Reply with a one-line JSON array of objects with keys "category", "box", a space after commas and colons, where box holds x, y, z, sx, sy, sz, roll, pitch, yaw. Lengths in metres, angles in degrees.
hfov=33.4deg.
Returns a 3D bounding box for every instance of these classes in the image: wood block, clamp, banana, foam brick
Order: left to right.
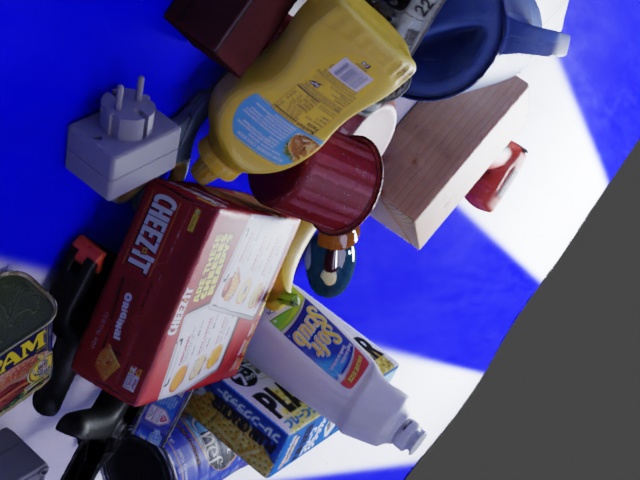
[{"category": "clamp", "box": [-0.192, 0.069, 0.858, 0.120, 0.039, 0.171, -51, 158, -32]}, {"category": "clamp", "box": [-0.187, 0.160, 0.913, 0.209, 0.036, 0.165, -62, 175, -54]}, {"category": "foam brick", "box": [-0.061, -0.166, 0.754, 0.078, 0.053, 0.051, -53, 158, 2]}, {"category": "banana", "box": [-0.024, 0.007, 1.050, 0.037, 0.070, 0.197, 60, 31, -33]}, {"category": "wood block", "box": [0.140, -0.104, 1.211, 0.206, 0.090, 0.091, -49, 159, -11]}]

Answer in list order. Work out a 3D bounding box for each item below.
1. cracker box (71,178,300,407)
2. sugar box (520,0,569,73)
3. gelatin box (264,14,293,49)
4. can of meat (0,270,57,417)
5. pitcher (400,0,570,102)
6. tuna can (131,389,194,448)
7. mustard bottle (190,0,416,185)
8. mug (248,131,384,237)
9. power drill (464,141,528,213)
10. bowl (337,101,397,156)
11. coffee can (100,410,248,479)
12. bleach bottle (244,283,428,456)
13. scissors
[{"category": "cracker box", "box": [-0.104, 0.039, 0.889, 0.164, 0.072, 0.213, -67, 165, 6]}, {"category": "sugar box", "box": [0.251, -0.283, 1.233, 0.093, 0.048, 0.176, -45, 161, -20]}, {"category": "gelatin box", "box": [-0.025, -0.143, 0.892, 0.073, 0.030, 0.089, -57, 159, 6]}, {"category": "can of meat", "box": [-0.239, 0.084, 0.762, 0.101, 0.057, 0.084, -37, 156, -35]}, {"category": "pitcher", "box": [0.141, -0.195, 0.982, 0.145, 0.149, 0.242, -35, 174, 24]}, {"category": "tuna can", "box": [-0.141, 0.149, 0.994, 0.086, 0.033, 0.086, -62, -178, 3]}, {"category": "mustard bottle", "box": [-0.027, -0.104, 0.811, 0.192, 0.058, 0.096, -38, 136, 22]}, {"category": "mug", "box": [-0.013, -0.063, 0.916, 0.081, 0.117, 0.093, 19, 105, -41]}, {"category": "power drill", "box": [0.200, -0.084, 1.408, 0.184, 0.057, 0.187, -58, 158, 9]}, {"category": "bowl", "box": [0.024, -0.103, 1.021, 0.162, 0.055, 0.162, -43, 156, -25]}, {"category": "coffee can", "box": [-0.140, 0.212, 1.092, 0.140, 0.103, 0.103, -21, 142, -54]}, {"category": "bleach bottle", "box": [0.002, 0.117, 1.037, 0.102, 0.251, 0.068, -25, 145, -51]}, {"category": "scissors", "box": [-0.094, -0.093, 0.847, 0.201, 0.016, 0.096, -45, 158, -20]}]
